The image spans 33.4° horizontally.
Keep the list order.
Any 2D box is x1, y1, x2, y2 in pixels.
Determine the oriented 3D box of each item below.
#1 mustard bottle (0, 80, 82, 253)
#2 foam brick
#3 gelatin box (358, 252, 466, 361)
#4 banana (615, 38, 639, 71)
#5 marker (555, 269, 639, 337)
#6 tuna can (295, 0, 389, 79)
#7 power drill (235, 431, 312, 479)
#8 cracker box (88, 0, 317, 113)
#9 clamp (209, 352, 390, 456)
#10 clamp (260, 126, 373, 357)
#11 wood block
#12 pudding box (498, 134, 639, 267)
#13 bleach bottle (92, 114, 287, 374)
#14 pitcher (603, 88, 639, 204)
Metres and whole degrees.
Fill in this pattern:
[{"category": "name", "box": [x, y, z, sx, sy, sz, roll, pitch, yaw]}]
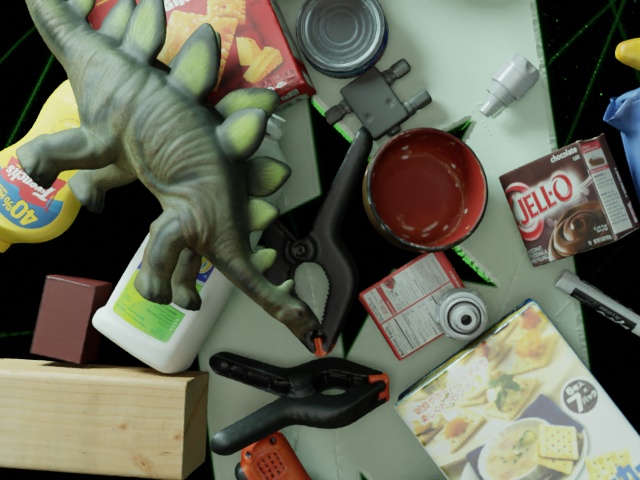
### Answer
[{"category": "mustard bottle", "box": [-0.267, -0.055, 1.019, 0.096, 0.058, 0.192, 45, 95, 5]}, {"category": "foam brick", "box": [-0.236, 0.074, 1.016, 0.051, 0.053, 0.078, 13, 91, 7]}, {"category": "gelatin box", "box": [0.091, 0.058, 0.987, 0.089, 0.030, 0.073, -32, 87, 5]}, {"category": "banana", "box": [0.361, -0.188, 0.946, 0.198, 0.037, 0.069, -28, 101, 4]}, {"category": "marker", "box": [0.270, 0.066, 0.969, 0.121, 0.020, 0.020, 32, 93, 6]}, {"category": "tuna can", "box": [0.020, -0.195, 0.996, 0.086, 0.033, 0.086, 0, 89, 7]}, {"category": "power drill", "box": [-0.070, 0.292, 0.978, 0.187, 0.057, 0.184, -30, 94, -3]}, {"category": "cracker box", "box": [-0.122, -0.201, 0.994, 0.164, 0.072, 0.214, -24, 87, 8]}, {"category": "clamp", "box": [-0.025, 0.136, 0.982, 0.171, 0.120, 0.039, -8, 133, -11]}, {"category": "clamp", "box": [-0.007, 0.001, 0.993, 0.165, 0.036, 0.210, -18, 88, 16]}, {"category": "wood block", "box": [-0.216, 0.164, 0.994, 0.206, 0.090, 0.090, 2, 90, 8]}, {"category": "pudding box", "box": [0.216, -0.033, 0.934, 0.039, 0.114, 0.090, -20, 87, -33]}, {"category": "bleach bottle", "box": [-0.108, -0.008, 0.975, 0.103, 0.068, 0.251, 31, 101, 16]}, {"category": "pitcher", "box": [0.349, -0.028, 0.912, 0.149, 0.144, 0.243, -12, 92, 30]}]
